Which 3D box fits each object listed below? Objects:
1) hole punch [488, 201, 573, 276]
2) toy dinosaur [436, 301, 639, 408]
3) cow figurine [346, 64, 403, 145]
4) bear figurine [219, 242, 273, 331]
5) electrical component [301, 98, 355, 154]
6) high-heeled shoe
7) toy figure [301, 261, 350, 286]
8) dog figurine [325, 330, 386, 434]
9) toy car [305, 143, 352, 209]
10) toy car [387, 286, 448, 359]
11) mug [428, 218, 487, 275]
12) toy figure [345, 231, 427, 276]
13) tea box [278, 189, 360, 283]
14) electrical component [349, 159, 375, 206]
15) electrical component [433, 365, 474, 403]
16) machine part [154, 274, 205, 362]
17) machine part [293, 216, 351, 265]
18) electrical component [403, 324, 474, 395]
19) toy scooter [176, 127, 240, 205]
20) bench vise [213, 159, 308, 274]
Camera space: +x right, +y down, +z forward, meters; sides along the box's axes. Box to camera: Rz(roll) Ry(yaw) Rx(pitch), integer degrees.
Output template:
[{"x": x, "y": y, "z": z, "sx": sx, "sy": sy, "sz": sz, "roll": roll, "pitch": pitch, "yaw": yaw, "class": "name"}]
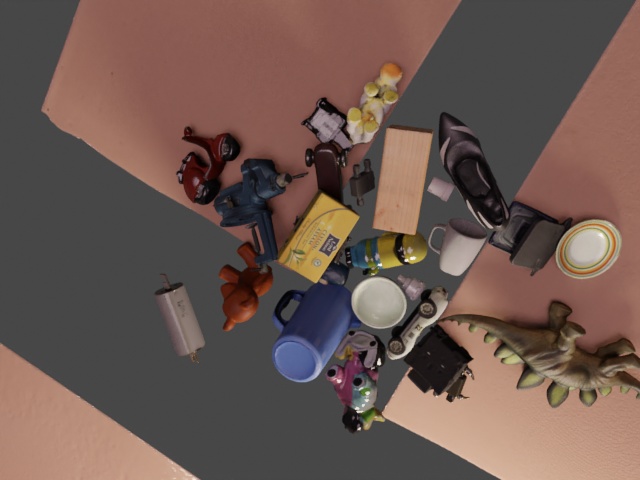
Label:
[{"x": 0.421, "y": -0.007, "z": 1.089, "sx": 0.115, "sy": 0.092, "sz": 0.142, "roll": 14, "pitch": 111, "yaw": -32, "class": "hole punch"}, {"x": 0.487, "y": 0.240, "z": 1.133, "sx": 0.472, "sy": 0.105, "sz": 0.198, "roll": 29, "pitch": 114, "yaw": 9, "class": "toy dinosaur"}, {"x": 0.112, "y": -0.268, "z": 1.076, "sx": 0.068, "sy": 0.098, "sz": 0.167, "roll": 31, "pitch": 75, "yaw": 5, "class": "cow figurine"}, {"x": -0.182, "y": 0.106, "z": 1.206, "sx": 0.132, "sy": 0.196, "sz": 0.120, "roll": 42, "pitch": 114, "yaw": 0, "class": "bear figurine"}, {"x": 0.028, "y": -0.236, "z": 1.131, "sx": 0.119, "sy": 0.048, "sz": 0.075, "roll": 38, "pitch": 111, "yaw": 0, "class": "electrical component"}, {"x": 0.293, "y": -0.131, "z": 1.045, "sx": 0.086, "sy": 0.145, "sz": 0.248, "roll": -30, "pitch": 99, "yaw": 19, "class": "high-heeled shoe"}, {"x": -0.011, "y": 0.060, "z": 1.221, "sx": 0.155, "sy": 0.064, "sz": 0.057, "roll": 19, "pitch": 128, "yaw": 8, "class": "toy figure"}, {"x": 0.101, "y": 0.341, "z": 1.259, "sx": 0.109, "sy": 0.191, "sz": 0.219, "roll": 8, "pitch": 139, "yaw": 30, "class": "dog figurine"}, {"x": 0.022, "y": -0.116, "z": 1.153, "sx": 0.089, "sy": 0.053, "sz": 0.201, "roll": -1, "pitch": 127, "yaw": 12, "class": "toy car"}, {"x": 0.214, "y": 0.186, "z": 1.196, "sx": 0.056, "sy": 0.073, "sz": 0.201, "roll": 35, "pitch": 111, "yaw": 3, "class": "toy car"}, {"x": 0.280, "y": 0.016, "z": 1.128, "sx": 0.110, "sy": 0.081, "sz": 0.107, "roll": 16, "pitch": 118, "yaw": 4, "class": "mug"}, {"x": 0.142, "y": 0.028, "z": 1.159, "sx": 0.180, "sy": 0.089, "sz": 0.082, "roll": -10, "pitch": 110, "yaw": 17, "class": "toy figure"}, {"x": -0.005, "y": -0.009, "z": 1.120, "sx": 0.098, "sy": 0.068, "sz": 0.169, "roll": 30, "pitch": 98, "yaw": -11, "class": "tea box"}, {"x": 0.092, "y": -0.121, "z": 1.143, "sx": 0.021, "sy": 0.063, "sz": 0.093, "roll": 17, "pitch": 125, "yaw": 42, "class": "electrical component"}, {"x": 0.308, "y": 0.325, "z": 1.234, "sx": 0.078, "sy": 0.045, "sz": 0.102, "roll": 21, "pitch": 110, "yaw": 38, "class": "electrical component"}, {"x": -0.348, "y": 0.196, "z": 1.337, "sx": 0.079, "sy": 0.079, "sz": 0.243, "roll": -12, "pitch": 102, "yaw": 17, "class": "machine part"}, {"x": -0.002, "y": -0.004, "z": 1.191, "sx": 0.139, "sy": 0.039, "sz": 0.084, "roll": 29, "pitch": 106, "yaw": 23, "class": "machine part"}, {"x": 0.258, "y": 0.275, "z": 1.201, "sx": 0.115, "sy": 0.058, "sz": 0.134, "roll": 42, "pitch": 112, "yaw": 28, "class": "electrical component"}, {"x": -0.270, "y": -0.177, "z": 1.209, "sx": 0.135, "sy": 0.075, "sz": 0.183, "roll": 36, "pitch": 111, "yaw": 7, "class": "toy scooter"}, {"x": -0.132, "y": -0.050, "z": 1.177, "sx": 0.224, "sy": 0.129, "sz": 0.240, "roll": -16, "pitch": 84, "yaw": 25, "class": "bench vise"}]
